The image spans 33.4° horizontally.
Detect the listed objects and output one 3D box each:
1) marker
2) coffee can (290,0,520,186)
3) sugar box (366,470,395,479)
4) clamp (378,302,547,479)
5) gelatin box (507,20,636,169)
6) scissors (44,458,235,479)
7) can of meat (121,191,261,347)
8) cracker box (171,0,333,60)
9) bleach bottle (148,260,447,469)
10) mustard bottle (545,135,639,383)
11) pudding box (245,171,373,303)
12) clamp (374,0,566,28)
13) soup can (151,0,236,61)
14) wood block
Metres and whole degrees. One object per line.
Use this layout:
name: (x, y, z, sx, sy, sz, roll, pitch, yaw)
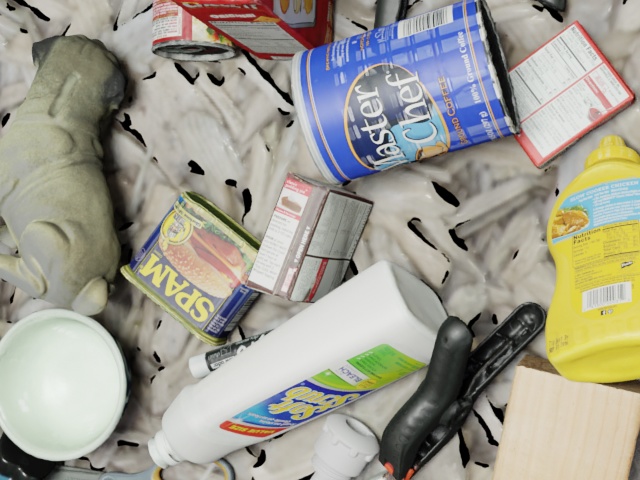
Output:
marker: (-0.049, 0.086, 0.864, 0.121, 0.020, 0.020, -20, 84, 13)
coffee can: (0.062, -0.106, 0.769, 0.140, 0.102, 0.103, -15, 85, 17)
sugar box: (0.052, 0.277, 0.821, 0.093, 0.048, 0.176, -29, 83, 12)
clamp: (0.089, 0.112, 0.779, 0.039, 0.120, 0.172, 46, 111, 35)
gelatin box: (0.179, -0.108, 0.802, 0.089, 0.030, 0.073, -36, 79, 13)
scissors: (-0.165, 0.223, 0.893, 0.202, 0.016, 0.096, -10, 85, 14)
can of meat: (-0.094, 0.021, 0.858, 0.102, 0.057, 0.084, 39, 96, 12)
cracker box: (-0.043, -0.228, 0.767, 0.072, 0.213, 0.164, 2, 90, 13)
bleach bottle: (-0.024, 0.111, 0.826, 0.251, 0.102, 0.068, -32, 54, 18)
mustard bottle: (0.207, 0.003, 0.743, 0.096, 0.058, 0.191, -17, 47, 31)
pudding box: (-0.005, 0.001, 0.806, 0.039, 0.113, 0.090, 21, 94, 18)
clamp: (0.085, -0.229, 0.825, 0.165, 0.036, 0.210, -19, 87, 14)
soup can: (-0.101, -0.200, 0.857, 0.068, 0.068, 0.102, 0, 89, 14)
wood block: (0.167, 0.196, 0.769, 0.090, 0.090, 0.206, 12, 92, 14)
